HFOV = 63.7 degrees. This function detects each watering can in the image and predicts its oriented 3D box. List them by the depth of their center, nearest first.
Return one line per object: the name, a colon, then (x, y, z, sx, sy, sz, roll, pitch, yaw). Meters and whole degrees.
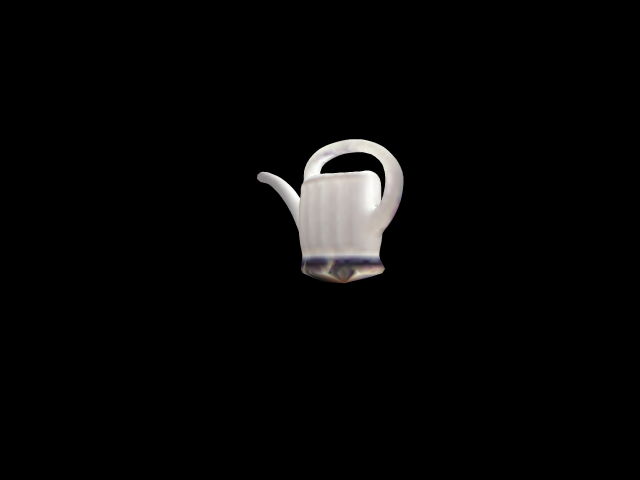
watering can: (0.003, -0.043, 0.850, 0.104, 0.225, 0.346, 5, -6, -40)
